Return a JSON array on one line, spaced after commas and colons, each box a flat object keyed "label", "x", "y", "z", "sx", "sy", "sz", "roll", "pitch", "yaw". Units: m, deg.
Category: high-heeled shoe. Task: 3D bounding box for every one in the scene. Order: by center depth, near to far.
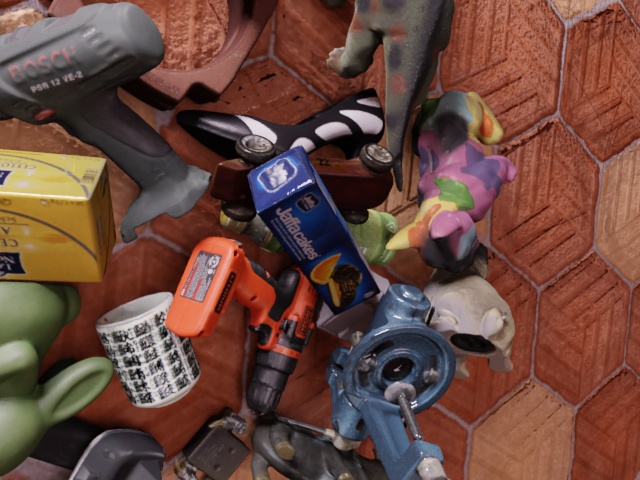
[{"label": "high-heeled shoe", "x": -0.031, "y": -0.149, "z": 0.624, "sx": 0.248, "sy": 0.086, "sz": 0.145, "roll": 18, "pitch": 77, "yaw": -29}]

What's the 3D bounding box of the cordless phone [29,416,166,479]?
[{"label": "cordless phone", "x": -0.265, "y": 0.247, "z": 0.540, "sx": 0.184, "sy": 0.089, "sz": 0.146, "roll": 29, "pitch": 82, "yaw": -16}]

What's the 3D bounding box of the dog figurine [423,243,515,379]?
[{"label": "dog figurine", "x": 0.191, "y": 0.059, "z": 0.682, "sx": 0.121, "sy": 0.172, "sz": 0.190, "roll": 31, "pitch": 60, "yaw": -17}]

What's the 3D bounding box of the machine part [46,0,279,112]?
[{"label": "machine part", "x": -0.159, "y": -0.249, "z": 0.539, "sx": 0.201, "sy": 0.087, "sz": 0.201, "roll": 32, "pitch": 79, "yaw": -28}]

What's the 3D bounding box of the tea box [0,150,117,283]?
[{"label": "tea box", "x": -0.271, "y": -0.021, "z": 0.458, "sx": 0.170, "sy": 0.068, "sz": 0.098, "roll": 2, "pitch": 129, "yaw": -8}]

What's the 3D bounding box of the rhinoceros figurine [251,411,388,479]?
[{"label": "rhinoceros figurine", "x": 0.001, "y": 0.277, "z": 0.661, "sx": 0.190, "sy": 0.112, "sz": 0.073, "roll": 28, "pitch": 100, "yaw": -14}]

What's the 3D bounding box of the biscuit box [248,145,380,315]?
[{"label": "biscuit box", "x": -0.001, "y": -0.002, "z": 0.549, "sx": 0.063, "sy": 0.059, "sz": 0.202, "roll": -27, "pitch": 138, "yaw": 6}]

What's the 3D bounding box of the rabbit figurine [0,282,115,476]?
[{"label": "rabbit figurine", "x": -0.284, "y": 0.125, "z": 0.490, "sx": 0.159, "sy": 0.121, "sz": 0.170, "roll": 8, "pitch": 78, "yaw": -48}]

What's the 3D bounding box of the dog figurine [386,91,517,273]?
[{"label": "dog figurine", "x": 0.152, "y": -0.069, "z": 0.667, "sx": 0.219, "sy": 0.108, "sz": 0.191, "roll": -43, "pitch": 110, "yaw": -42}]

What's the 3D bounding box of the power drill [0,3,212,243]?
[{"label": "power drill", "x": -0.217, "y": -0.097, "z": 0.499, "sx": 0.232, "sy": 0.086, "sz": 0.207, "roll": -22, "pitch": 120, "yaw": 18}]

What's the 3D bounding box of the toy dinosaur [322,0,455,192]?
[{"label": "toy dinosaur", "x": 0.082, "y": -0.273, "z": 0.579, "sx": 0.131, "sy": 0.192, "sz": 0.405, "roll": -13, "pitch": 77, "yaw": -18}]

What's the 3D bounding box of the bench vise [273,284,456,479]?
[{"label": "bench vise", "x": 0.067, "y": 0.172, "z": 0.559, "sx": 0.129, "sy": 0.241, "sz": 0.223, "roll": 26, "pitch": 107, "yaw": -21}]

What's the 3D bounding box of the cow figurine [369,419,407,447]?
[{"label": "cow figurine", "x": 0.111, "y": 0.198, "z": 0.729, "sx": 0.167, "sy": 0.068, "sz": 0.098, "roll": -48, "pitch": 113, "yaw": -17}]

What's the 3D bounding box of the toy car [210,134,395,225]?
[{"label": "toy car", "x": -0.014, "y": -0.063, "z": 0.564, "sx": 0.202, "sy": 0.053, "sz": 0.089, "roll": 0, "pitch": 136, "yaw": -24}]

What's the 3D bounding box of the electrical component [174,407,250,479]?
[{"label": "electrical component", "x": -0.124, "y": 0.247, "z": 0.622, "sx": 0.102, "sy": 0.045, "sz": 0.078, "roll": -42, "pitch": 110, "yaw": -19}]
